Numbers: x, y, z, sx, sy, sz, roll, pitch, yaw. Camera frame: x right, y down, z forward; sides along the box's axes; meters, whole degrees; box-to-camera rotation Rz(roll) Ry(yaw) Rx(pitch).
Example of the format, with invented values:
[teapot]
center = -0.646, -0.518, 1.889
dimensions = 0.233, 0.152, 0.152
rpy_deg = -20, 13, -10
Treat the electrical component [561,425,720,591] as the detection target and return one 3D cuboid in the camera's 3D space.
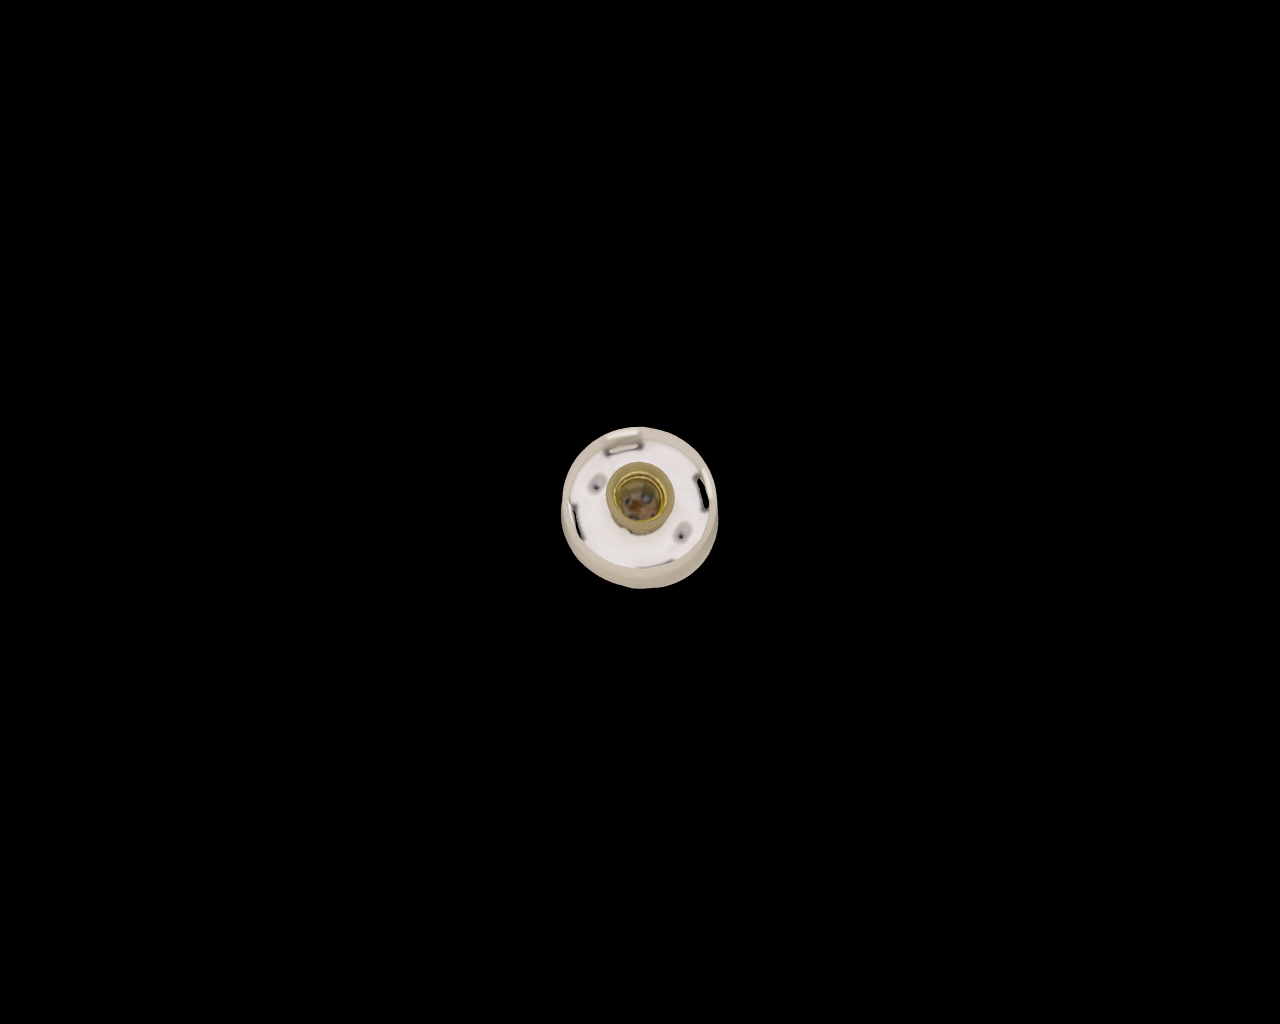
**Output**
[electrical component]
center = 0.001, -0.003, 0.650
dimensions = 0.099, 0.099, 0.064
rpy_deg = 0, -17, 0
